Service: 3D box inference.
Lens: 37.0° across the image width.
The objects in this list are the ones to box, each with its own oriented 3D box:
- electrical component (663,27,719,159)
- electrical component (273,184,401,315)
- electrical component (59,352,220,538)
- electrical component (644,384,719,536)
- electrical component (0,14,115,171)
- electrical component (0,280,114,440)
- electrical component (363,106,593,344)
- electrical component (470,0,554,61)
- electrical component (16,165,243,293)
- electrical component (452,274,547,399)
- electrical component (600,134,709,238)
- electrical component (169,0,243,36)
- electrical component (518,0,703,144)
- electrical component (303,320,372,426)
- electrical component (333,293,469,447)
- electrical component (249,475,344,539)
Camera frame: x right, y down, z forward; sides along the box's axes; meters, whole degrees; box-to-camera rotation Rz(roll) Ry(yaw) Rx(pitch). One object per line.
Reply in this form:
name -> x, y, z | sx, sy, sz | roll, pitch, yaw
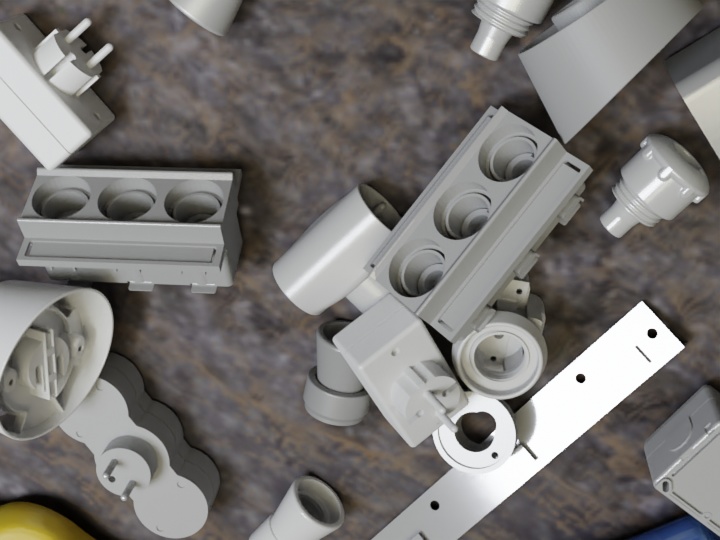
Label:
electrical component -> 0.224, -0.079, 0.594 | 0.057, 0.078, 0.113 | -31, 105, 20
electrical component -> 0.000, 0.000, 0.669 | 0.079, 0.043, 0.077 | 44, 110, -11
electrical component -> -0.153, 0.126, 0.721 | 0.052, 0.073, 0.138 | -32, 105, 17
electrical component -> 0.237, 0.128, 0.683 | 0.096, 0.061, 0.061 | 37, 111, -8
electrical component -> -0.181, -0.118, 0.642 | 0.076, 0.047, 0.083 | -36, 103, 18
electrical component -> -0.199, 0.053, 0.656 | 0.064, 0.099, 0.099 | 12, 114, 26
electrical component -> 0.071, -0.023, 0.620 | 0.121, 0.079, 0.063 | -52, 142, 2
electrical component -> 0.083, -0.148, 0.601 | 0.043, 0.043, 0.062 | 26, 113, -4
electrical component -> -0.137, -0.024, 0.661 | 0.121, 0.078, 0.063 | 2, 141, 6
electrical component -> 0.087, 0.044, 0.669 | 0.058, 0.057, 0.078 | 10, 112, 3
electrical component -> 0.169, -0.045, 0.632 | 0.048, 0.048, 0.062 | 39, 117, -9
electrical component -> -0.076, -0.172, 0.612 | 0.044, 0.044, 0.065 | 37, 106, -8
electrical component -> 0.136, -0.120, 0.579 | 0.099, 0.099, 0.064 | -33, 98, 17
electrical component -> -0.011, 0.067, 0.696 | 0.045, 0.045, 0.055 | 13, 113, 1
electrical component -> 0.035, 0.070, 0.645 | 0.047, 0.076, 0.083 | -37, 129, -7
electrical component -> -0.047, 0.180, 0.748 | 0.044, 0.044, 0.065 | 38, 116, -9
